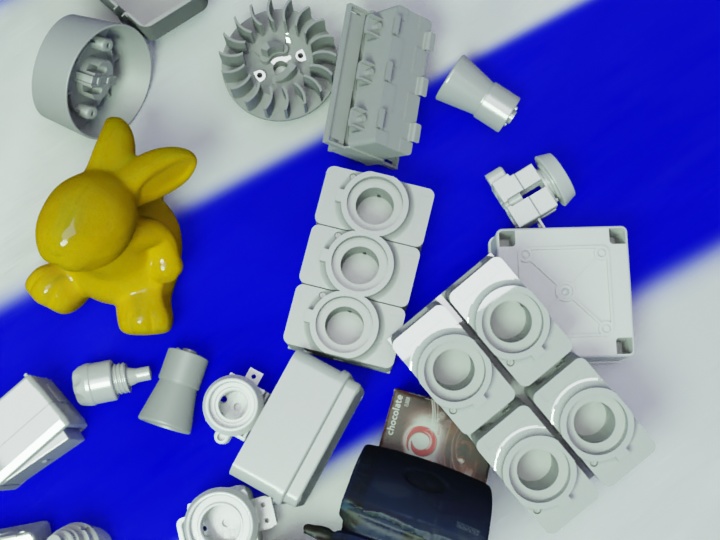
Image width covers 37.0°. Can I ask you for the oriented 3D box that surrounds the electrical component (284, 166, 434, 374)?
[{"bbox_3d":[0.000,0.000,0.880,0.089,0.061,0.150,14,81,3],"label":"electrical component"}]

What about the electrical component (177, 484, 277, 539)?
[{"bbox_3d":[-0.107,0.200,0.849,0.078,0.057,0.058,-14,80,-2],"label":"electrical component"}]

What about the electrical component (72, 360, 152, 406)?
[{"bbox_3d":[-0.202,0.090,0.881,0.061,0.035,0.035,-11,80,-4],"label":"electrical component"}]

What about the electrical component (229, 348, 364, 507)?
[{"bbox_3d":[-0.047,0.126,0.851,0.057,0.078,0.113,28,81,8],"label":"electrical component"}]

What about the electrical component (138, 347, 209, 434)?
[{"bbox_3d":[-0.149,0.096,0.876,0.044,0.044,0.065,16,76,3],"label":"electrical component"}]

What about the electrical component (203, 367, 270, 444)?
[{"bbox_3d":[-0.100,0.109,0.865,0.048,0.055,0.066,28,82,5],"label":"electrical component"}]

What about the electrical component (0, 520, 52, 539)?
[{"bbox_3d":[-0.271,0.251,0.843,0.062,0.061,0.096,-11,88,-2],"label":"electrical component"}]

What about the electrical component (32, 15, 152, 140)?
[{"bbox_3d":[-0.225,-0.161,0.895,0.064,0.099,0.099,19,81,10],"label":"electrical component"}]

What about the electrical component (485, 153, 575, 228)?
[{"bbox_3d":[0.146,-0.066,0.899,0.055,0.048,0.066,-31,81,3],"label":"electrical component"}]

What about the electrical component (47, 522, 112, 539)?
[{"bbox_3d":[-0.223,0.217,0.840,0.040,0.078,0.040,-3,69,9],"label":"electrical component"}]

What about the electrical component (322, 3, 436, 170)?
[{"bbox_3d":[0.019,-0.154,0.900,0.079,0.063,0.121,17,78,-38],"label":"electrical component"}]

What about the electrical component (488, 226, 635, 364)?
[{"bbox_3d":[0.163,0.022,0.878,0.109,0.056,0.108,-1,80,0],"label":"electrical component"}]

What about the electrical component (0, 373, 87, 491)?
[{"bbox_3d":[-0.274,0.137,0.859,0.096,0.061,0.061,-42,82,-6],"label":"electrical component"}]

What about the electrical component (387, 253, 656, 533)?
[{"bbox_3d":[0.121,0.092,0.812,0.105,0.060,0.186,-40,91,1],"label":"electrical component"}]

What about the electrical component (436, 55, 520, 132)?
[{"bbox_3d":[0.103,-0.147,0.916,0.065,0.044,0.044,33,82,1],"label":"electrical component"}]
